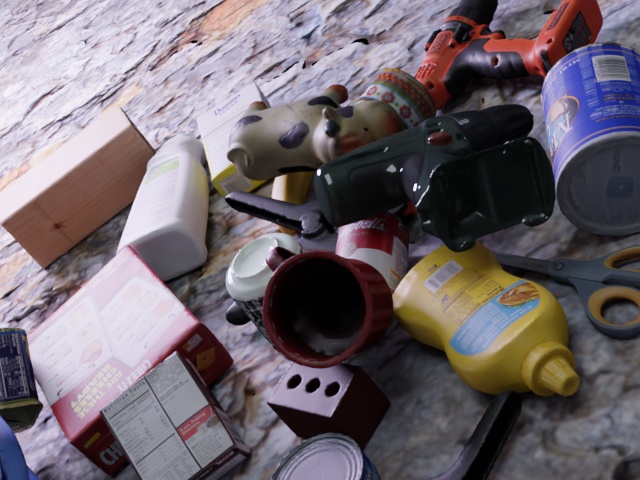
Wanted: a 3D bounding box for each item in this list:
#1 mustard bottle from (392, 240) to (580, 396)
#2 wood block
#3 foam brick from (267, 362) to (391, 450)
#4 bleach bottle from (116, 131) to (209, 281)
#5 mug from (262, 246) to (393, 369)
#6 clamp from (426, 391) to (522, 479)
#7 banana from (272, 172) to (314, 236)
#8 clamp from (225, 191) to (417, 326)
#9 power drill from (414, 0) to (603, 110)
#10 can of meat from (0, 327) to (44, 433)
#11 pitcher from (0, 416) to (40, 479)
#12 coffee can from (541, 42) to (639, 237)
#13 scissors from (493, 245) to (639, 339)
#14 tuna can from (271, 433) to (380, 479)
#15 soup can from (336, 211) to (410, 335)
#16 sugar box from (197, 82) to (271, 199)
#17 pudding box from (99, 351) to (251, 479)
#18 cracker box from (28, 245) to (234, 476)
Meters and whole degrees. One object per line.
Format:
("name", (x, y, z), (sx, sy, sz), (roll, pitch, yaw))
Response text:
("mustard bottle", (0.139, 0.069, 0.842), (0.096, 0.058, 0.192), (-38, 33, -8))
("wood block", (-0.311, -0.071, 1.391), (0.206, 0.090, 0.090), (-37, 33, -2))
("foam brick", (0.007, 0.135, 0.886), (0.078, 0.051, 0.053), (3, 50, 44))
("bleach bottle", (-0.172, -0.056, 1.274), (0.103, 0.068, 0.250), (-22, 33, 19))
("mug", (0.003, 0.048, 0.875), (0.117, 0.081, 0.093), (40, 102, 17))
("clamp", (0.100, 0.182, 0.756), (0.171, 0.039, 0.120), (-30, 32, 10))
("banana", (-0.013, -0.082, 1.183), (0.070, 0.037, 0.197), (0, 48, 42))
("clamp", (-0.007, 0.001, 1.065), (0.210, 0.036, 0.164), (-11, 54, 20))
("power drill", (0.202, -0.217, 1.142), (0.188, 0.057, 0.184), (-1, 50, 45))
("can of meat", (-0.318, 0.143, 1.071), (0.102, 0.057, 0.084), (-50, 52, 56))
("pitcher", (-0.280, 0.250, 0.926), (0.243, 0.149, 0.145), (19, 61, 48))
("coffee can", (0.244, -0.086, 0.899), (0.103, 0.102, 0.140), (-21, 36, 22))
("scissors", (0.198, 0.039, 0.865), (0.202, 0.016, 0.096), (-5, 45, 39))
("tuna can", (0.003, 0.195, 0.831), (0.086, 0.033, 0.086), (-24, 35, 18))
("soup can", (0.044, 0.030, 0.967), (0.069, 0.068, 0.102), (-18, 38, 26))
("sugar box", (-0.094, -0.121, 1.300), (0.093, 0.048, 0.176), (-31, 30, 7))
("pudding box", (-0.129, 0.169, 0.939), (0.090, 0.039, 0.114), (-38, 60, -1))
("cracker box", (-0.202, 0.116, 1.082), (0.164, 0.072, 0.214), (-43, 35, -7))
